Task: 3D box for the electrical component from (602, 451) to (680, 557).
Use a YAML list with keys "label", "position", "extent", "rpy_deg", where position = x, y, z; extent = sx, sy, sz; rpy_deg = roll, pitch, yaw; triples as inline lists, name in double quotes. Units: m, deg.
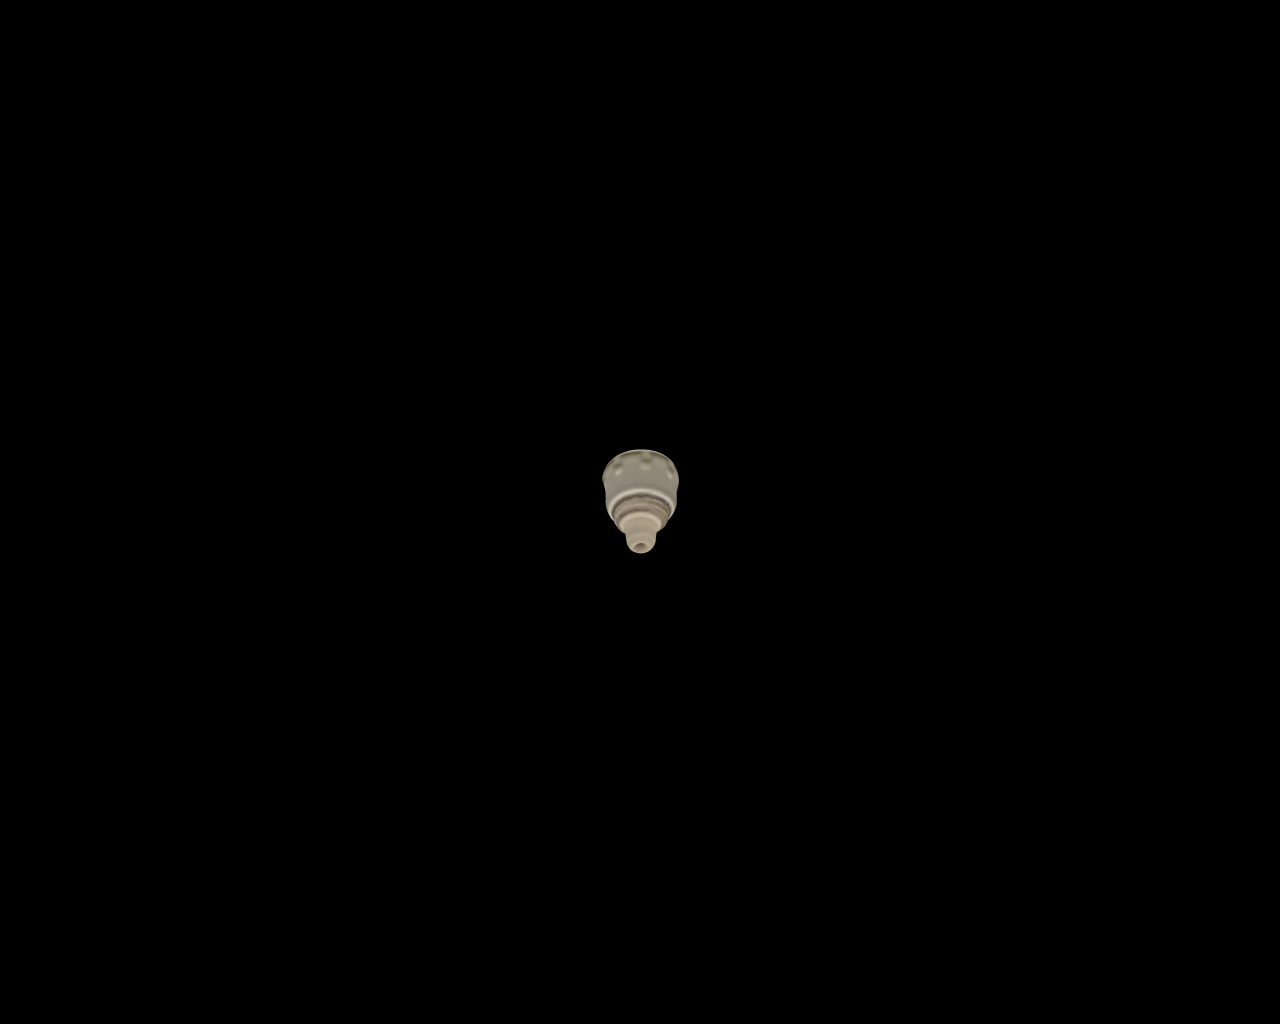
- label: "electrical component"
  position: [0.001, -0.003, 0.650]
  extent: [0.048, 0.062, 0.048]
  rpy_deg: [0, -37, 0]
